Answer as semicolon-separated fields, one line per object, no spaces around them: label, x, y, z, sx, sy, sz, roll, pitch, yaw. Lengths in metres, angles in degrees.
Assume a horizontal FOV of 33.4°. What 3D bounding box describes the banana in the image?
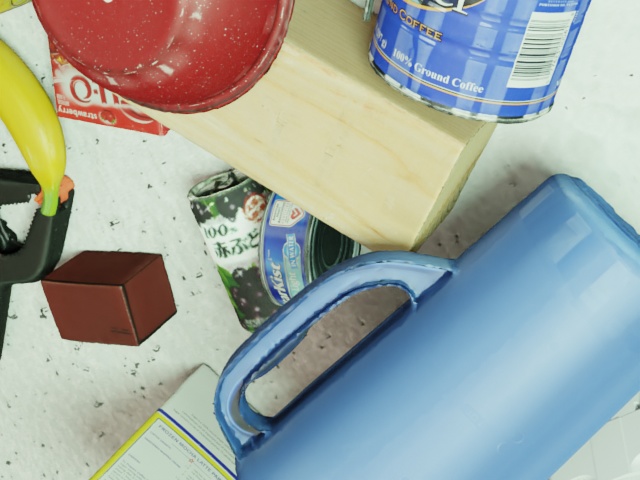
banana;-0.237;-0.110;0.754;0.070;0.037;0.198;-42;82;21

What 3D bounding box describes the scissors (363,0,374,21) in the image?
scissors;0.043;-0.208;0.488;0.016;0.096;0.202;10;90;-4

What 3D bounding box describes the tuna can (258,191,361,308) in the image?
tuna can;-0.004;0.001;0.665;0.034;0.086;0.086;6;118;24

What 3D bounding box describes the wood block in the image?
wood block;-0.009;-0.086;0.616;0.206;0.090;0.090;31;125;11

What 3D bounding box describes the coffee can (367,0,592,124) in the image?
coffee can;0.089;-0.143;0.522;0.103;0.102;0.140;25;126;15

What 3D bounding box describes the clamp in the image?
clamp;-0.270;-0.003;0.843;0.164;0.036;0.210;49;126;-2

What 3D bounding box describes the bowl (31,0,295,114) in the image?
bowl;-0.096;-0.136;0.546;0.162;0.055;0.162;11;116;22

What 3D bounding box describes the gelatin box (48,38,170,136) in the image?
gelatin box;-0.137;-0.113;0.711;0.089;0.030;0.073;13;122;23

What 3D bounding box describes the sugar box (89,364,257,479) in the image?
sugar box;-0.103;0.173;0.758;0.093;0.176;0.048;42;126;3

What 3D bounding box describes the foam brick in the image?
foam brick;-0.156;0.043;0.795;0.078;0.051;0.053;3;118;28

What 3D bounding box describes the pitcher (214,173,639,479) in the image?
pitcher;0.071;0.075;0.567;0.243;0.149;0.145;-46;53;14

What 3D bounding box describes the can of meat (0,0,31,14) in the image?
can of meat;-0.208;-0.189;0.676;0.057;0.083;0.102;38;128;6
